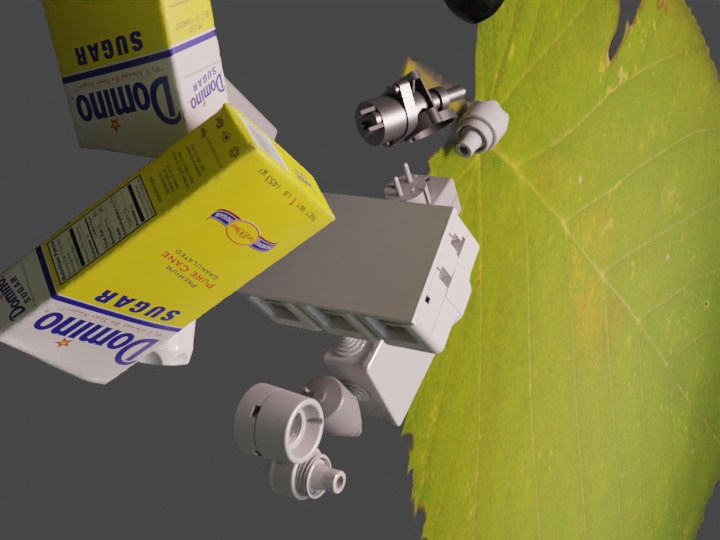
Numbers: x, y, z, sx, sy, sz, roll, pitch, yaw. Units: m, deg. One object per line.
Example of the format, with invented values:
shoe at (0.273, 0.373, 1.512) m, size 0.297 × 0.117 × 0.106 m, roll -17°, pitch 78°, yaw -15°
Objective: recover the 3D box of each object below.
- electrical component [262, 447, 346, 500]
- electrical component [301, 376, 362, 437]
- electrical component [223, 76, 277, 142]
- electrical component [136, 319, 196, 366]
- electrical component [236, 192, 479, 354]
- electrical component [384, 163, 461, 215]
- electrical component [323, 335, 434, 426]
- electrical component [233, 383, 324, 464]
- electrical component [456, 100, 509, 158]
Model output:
electrical component at (-0.041, 0.158, 0.838) m, size 0.043 × 0.062 × 0.043 m, roll -22°, pitch 116°, yaw -55°
electrical component at (-0.019, 0.118, 0.885) m, size 0.078 × 0.040 × 0.040 m, roll 51°, pitch 55°, yaw -51°
electrical component at (-0.103, -0.079, 0.689) m, size 0.083 × 0.047 × 0.075 m, roll 42°, pitch 62°, yaw -54°
electrical component at (-0.126, 0.028, 0.685) m, size 0.043 × 0.043 × 0.062 m, roll 3°, pitch 94°, yaw -59°
electrical component at (0.000, 0.000, 0.778) m, size 0.061 × 0.150 × 0.089 m, roll 47°, pitch 59°, yaw -51°
electrical component at (0.044, -0.057, 0.934) m, size 0.083 × 0.047 × 0.075 m, roll -55°, pitch 141°, yaw -35°
electrical component at (0.018, 0.071, 0.924) m, size 0.099 × 0.048 × 0.099 m, roll -61°, pitch 144°, yaw -29°
electrical component at (-0.060, 0.117, 0.811) m, size 0.055 × 0.047 × 0.055 m, roll -22°, pitch 116°, yaw -55°
electrical component at (0.113, -0.132, 1.031) m, size 0.062 × 0.043 × 0.043 m, roll -52°, pitch 139°, yaw -36°
